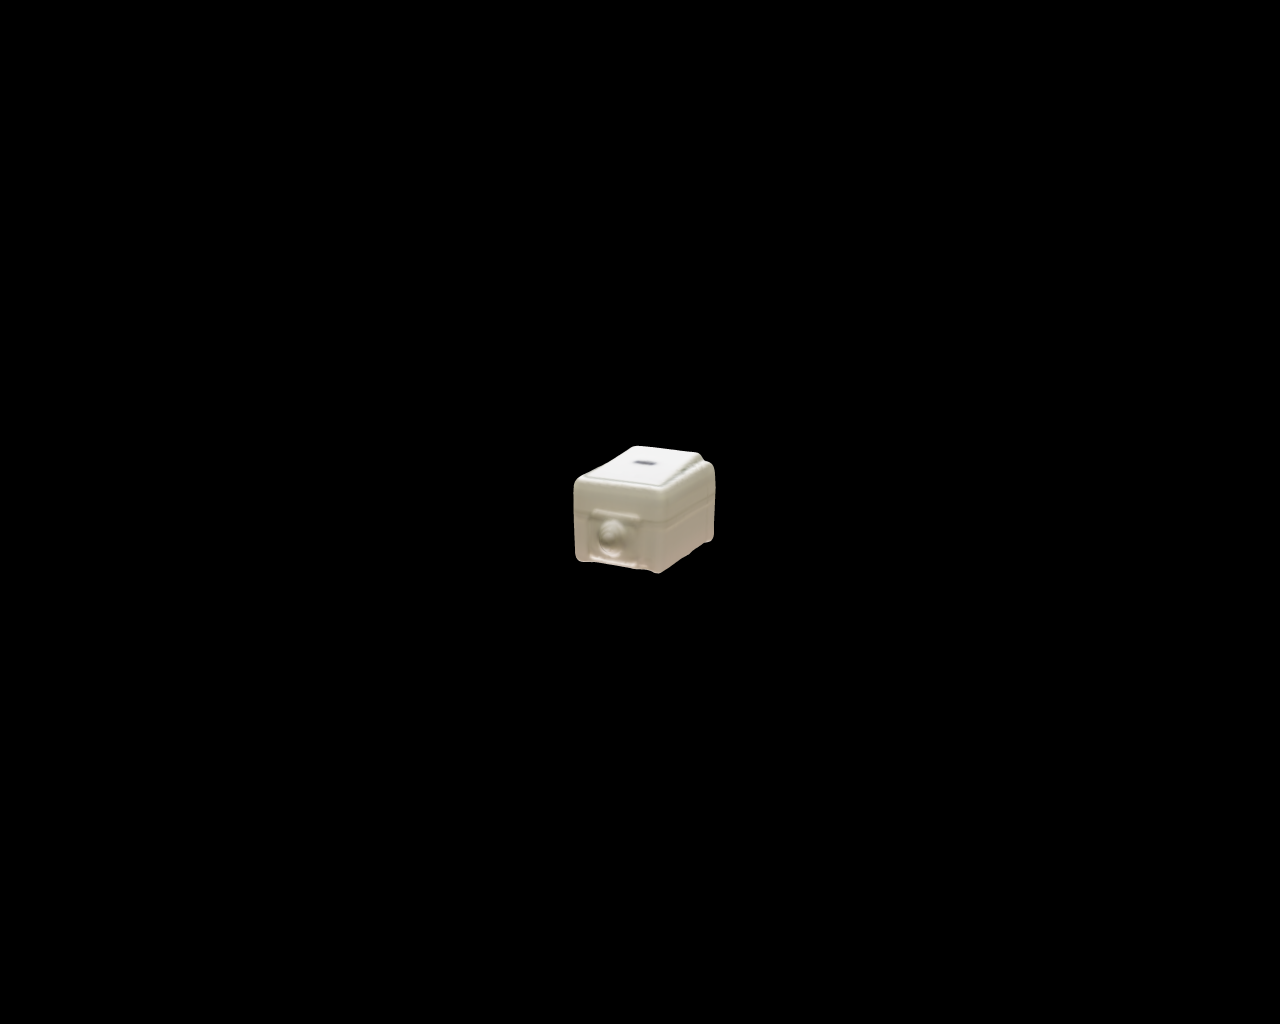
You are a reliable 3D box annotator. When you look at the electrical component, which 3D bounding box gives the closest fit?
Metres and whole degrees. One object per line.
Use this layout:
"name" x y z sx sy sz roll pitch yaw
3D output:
"electrical component" 0.001 -0.003 0.650 0.062 0.061 0.096 8 18 27
